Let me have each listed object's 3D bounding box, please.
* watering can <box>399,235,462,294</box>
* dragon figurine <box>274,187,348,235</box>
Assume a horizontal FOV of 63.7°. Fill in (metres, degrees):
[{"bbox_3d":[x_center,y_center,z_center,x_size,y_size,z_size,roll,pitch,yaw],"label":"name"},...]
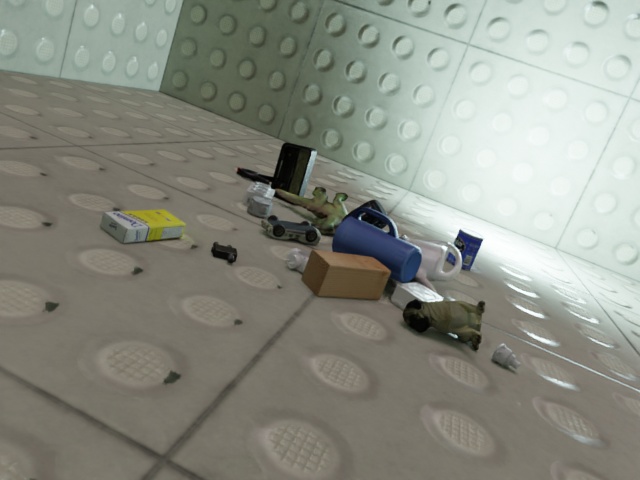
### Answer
[{"bbox_3d":[0.316,0.084,1.604,0.225,0.102,0.354,14,32,20],"label":"watering can"},{"bbox_3d":[0.006,-0.094,1.866,0.410,0.120,0.247,12,24,3],"label":"dragon figurine"}]
